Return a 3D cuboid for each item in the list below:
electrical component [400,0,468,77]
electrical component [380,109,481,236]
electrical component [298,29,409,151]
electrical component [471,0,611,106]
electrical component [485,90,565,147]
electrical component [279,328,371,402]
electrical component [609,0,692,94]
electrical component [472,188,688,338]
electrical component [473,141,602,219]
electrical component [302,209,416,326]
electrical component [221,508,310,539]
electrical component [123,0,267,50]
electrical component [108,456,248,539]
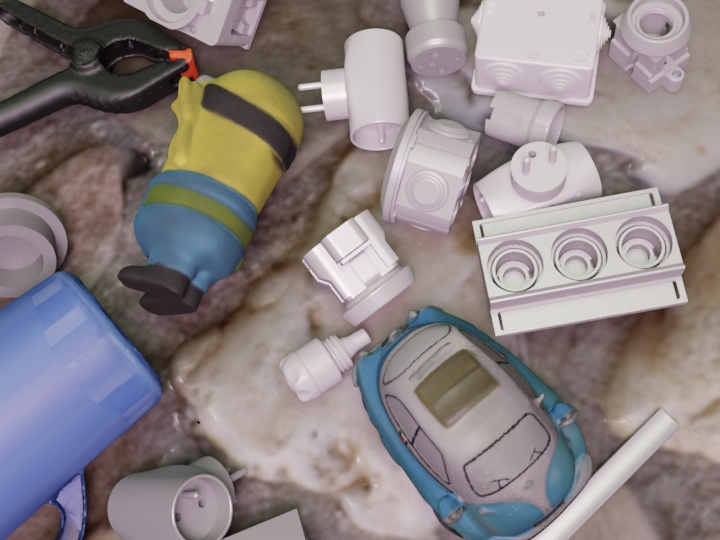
[{"bbox_3d":[0.055,-0.176,0.791,0.045,0.045,0.055,-7,69,4],"label":"electrical component"},{"bbox_3d":[0.047,-0.065,0.731,0.051,0.080,0.080,18,72,7],"label":"electrical component"},{"bbox_3d":[-0.006,-0.128,0.780,0.079,0.044,0.077,-6,68,5],"label":"electrical component"},{"bbox_3d":[0.130,-0.173,0.778,0.100,0.048,0.099,8,70,10],"label":"electrical component"},{"bbox_3d":[0.116,-0.104,0.759,0.046,0.040,0.040,21,73,20],"label":"electrical component"},{"bbox_3d":[-0.021,0.059,0.715,0.061,0.035,0.035,-32,69,-9],"label":"electrical component"},{"bbox_3d":[0.207,-0.163,0.761,0.048,0.055,0.066,-36,69,-7],"label":"electrical component"},{"bbox_3d":[0.141,-0.001,0.702,0.121,0.063,0.078,-10,71,3],"label":"electrical component"},{"bbox_3d":[0.119,-0.060,0.719,0.077,0.079,0.043,-23,68,-2],"label":"electrical component"},{"bbox_3d":[0.000,0.000,0.717,0.058,0.078,0.057,-37,88,-7],"label":"electrical component"},{"bbox_3d":[-0.055,0.239,0.598,0.105,0.060,0.186,-22,39,-1],"label":"electrical component"},{"bbox_3d":[-0.156,-0.253,0.811,0.186,0.060,0.105,29,110,16],"label":"electrical component"},{"bbox_3d":[-0.106,0.143,0.679,0.079,0.077,0.043,-24,99,-42],"label":"electrical component"}]
